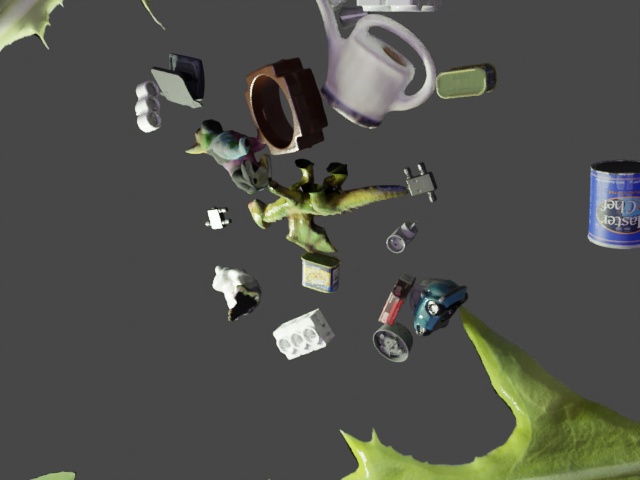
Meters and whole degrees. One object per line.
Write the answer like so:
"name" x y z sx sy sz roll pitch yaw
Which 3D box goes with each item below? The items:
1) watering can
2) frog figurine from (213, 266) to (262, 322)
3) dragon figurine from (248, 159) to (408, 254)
"watering can" 0.073 -0.377 1.083 0.348 0.220 0.106 35 33 1
"frog figurine" -0.243 0.141 1.503 0.123 0.134 0.162 -16 33 -20
"dragon figurine" 0.004 -0.064 1.280 0.411 0.237 0.125 11 44 14
